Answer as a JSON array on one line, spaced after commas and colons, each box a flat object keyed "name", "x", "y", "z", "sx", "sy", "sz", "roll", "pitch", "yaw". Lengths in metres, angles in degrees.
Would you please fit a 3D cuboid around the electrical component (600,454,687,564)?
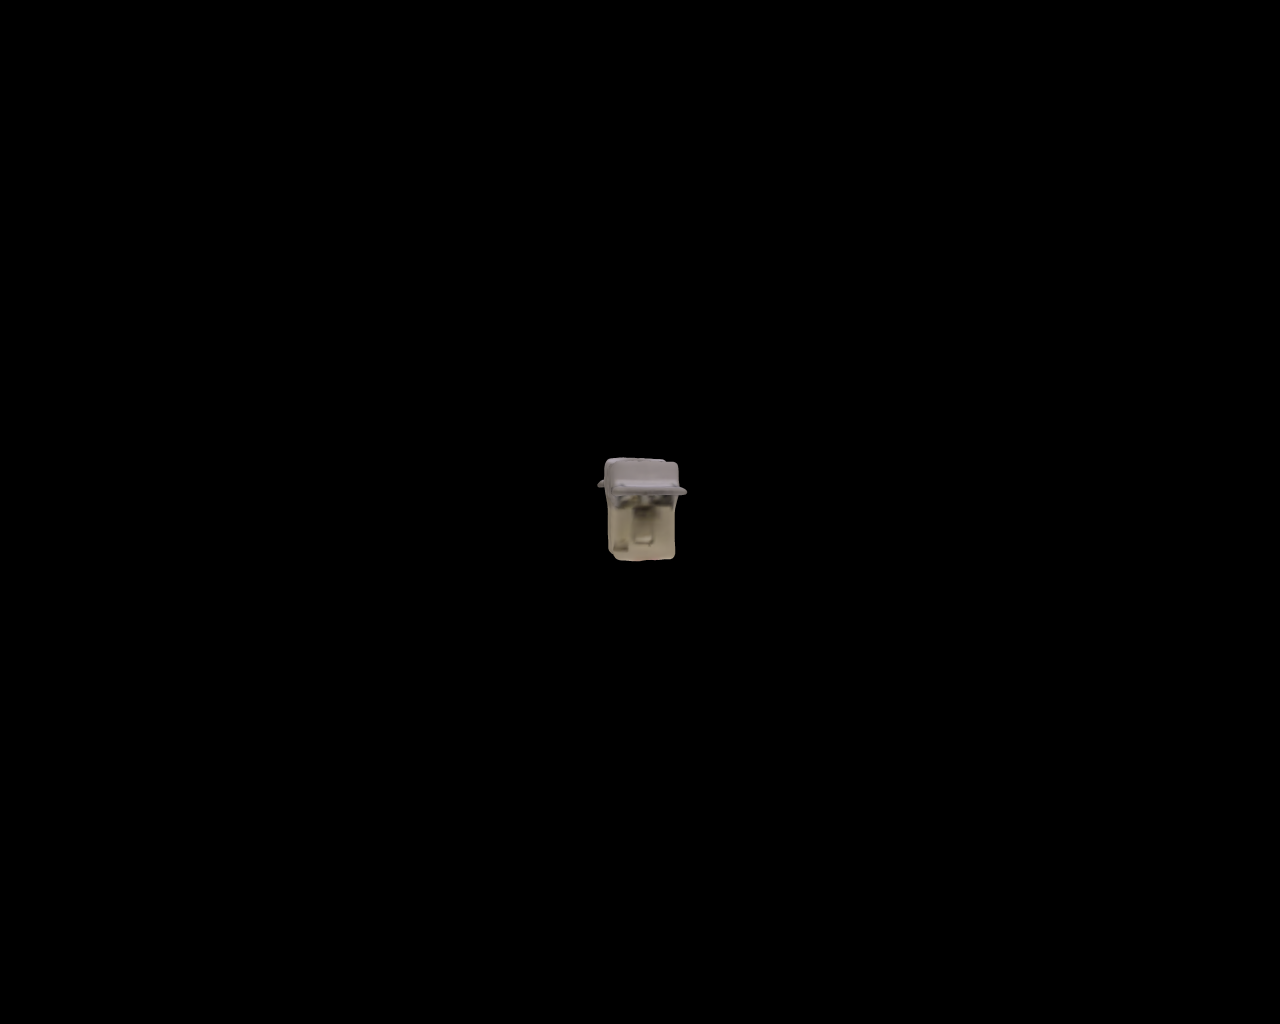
[{"name": "electrical component", "x": 0.001, "y": -0.003, "z": 0.650, "sx": 0.042, "sy": 0.063, "sz": 0.081, "roll": -1, "pitch": 5, "yaw": -7}]
